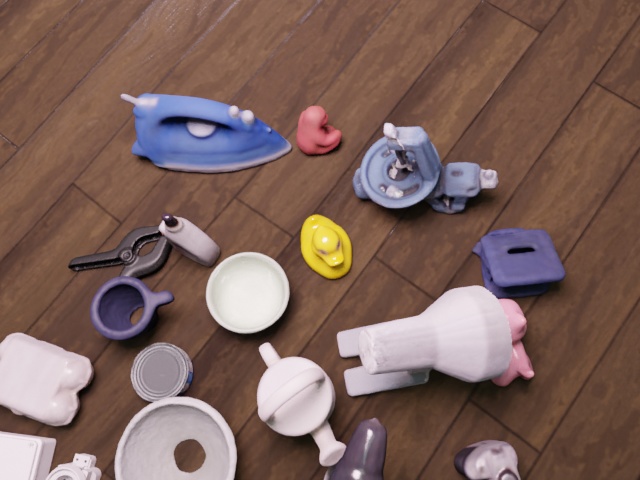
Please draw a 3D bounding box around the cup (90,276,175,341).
[{"bbox_3d":[-0.265,0.104,0.851,0.118,0.095,0.091,-16,73,-2],"label":"cup"}]

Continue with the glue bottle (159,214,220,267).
[{"bbox_3d":[-0.201,-0.008,0.840,0.078,0.173,0.037,24,76,10],"label":"glue bottle"}]

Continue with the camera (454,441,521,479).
[{"bbox_3d":[0.206,0.351,0.752,0.137,0.101,0.143,-14,73,-1],"label":"camera"}]

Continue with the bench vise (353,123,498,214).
[{"bbox_3d":[0.153,-0.117,0.831,0.207,0.220,0.121,-12,73,-1],"label":"bench vise"}]

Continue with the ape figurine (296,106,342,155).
[{"bbox_3d":[-0.006,-0.183,0.925,0.076,0.092,0.077,-31,74,-6],"label":"ape figurine"}]

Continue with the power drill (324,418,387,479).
[{"bbox_3d":[0.032,0.334,0.709,0.075,0.208,0.230,15,75,8],"label":"power drill"}]

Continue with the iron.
[{"bbox_3d":[-0.179,-0.185,0.908,0.258,0.141,0.119,4,74,4],"label":"iron"}]

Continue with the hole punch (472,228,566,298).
[{"bbox_3d":[0.292,0.029,0.849,0.108,0.091,0.101,-7,73,1],"label":"hole punch"}]

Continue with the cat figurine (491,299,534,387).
[{"bbox_3d":[0.264,0.137,0.804,0.067,0.118,0.127,-19,73,-3],"label":"cat figurine"}]

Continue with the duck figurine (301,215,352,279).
[{"bbox_3d":[0.008,0.003,0.872,0.077,0.086,0.104,-26,74,-5],"label":"duck figurine"}]

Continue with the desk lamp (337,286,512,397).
[{"bbox_3d":[0.127,0.143,0.759,0.203,0.213,0.118,-12,73,-1],"label":"desk lamp"}]

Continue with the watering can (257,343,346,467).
[{"bbox_3d":[-0.026,0.211,0.756,0.172,0.194,0.101,32,77,11],"label":"watering can"}]

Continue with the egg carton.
[{"bbox_3d":[-0.413,0.205,0.841,0.150,0.069,0.107,17,75,8],"label":"egg carton"}]

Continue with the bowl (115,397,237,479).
[{"bbox_3d":[-0.192,0.306,0.798,0.167,0.075,0.167,-1,73,3],"label":"bowl"}]
